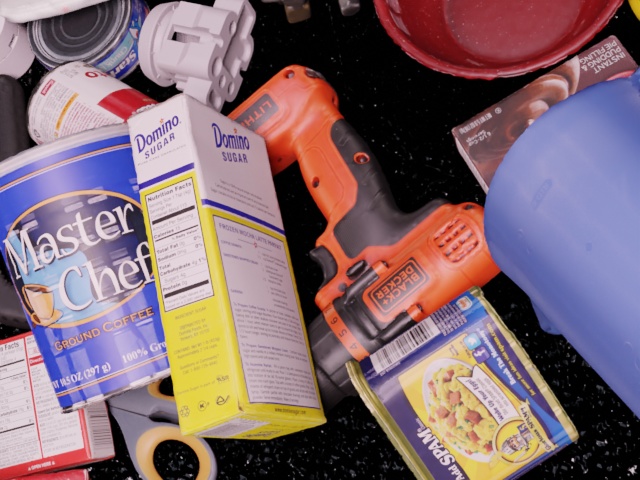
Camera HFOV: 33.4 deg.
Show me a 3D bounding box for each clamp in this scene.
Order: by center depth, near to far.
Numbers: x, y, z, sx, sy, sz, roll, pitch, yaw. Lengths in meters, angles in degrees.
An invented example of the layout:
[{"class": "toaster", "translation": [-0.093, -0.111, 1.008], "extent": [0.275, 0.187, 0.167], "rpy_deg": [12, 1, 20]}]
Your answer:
[{"class": "clamp", "translation": [-0.226, -0.001, 0.731], "extent": [0.164, 0.036, 0.210], "rpy_deg": [-39, 66, -5]}]

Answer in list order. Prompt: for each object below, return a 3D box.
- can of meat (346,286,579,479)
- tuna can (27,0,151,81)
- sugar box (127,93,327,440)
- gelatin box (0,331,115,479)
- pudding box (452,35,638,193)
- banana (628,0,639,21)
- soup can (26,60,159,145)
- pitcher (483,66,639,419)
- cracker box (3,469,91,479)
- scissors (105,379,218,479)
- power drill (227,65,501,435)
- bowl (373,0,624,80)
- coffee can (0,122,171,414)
[{"class": "can of meat", "translation": [0.077, 0.087, 0.572], "extent": [0.084, 0.057, 0.102], "rpy_deg": [-34, 100, 3]}, {"class": "tuna can", "translation": [-0.166, -0.153, 0.766], "extent": [0.086, 0.033, 0.086], "rpy_deg": [-6, 71, 17]}, {"class": "sugar box", "translation": [-0.051, 0.017, 0.582], "extent": [0.048, 0.093, 0.176], "rpy_deg": [-22, 70, 21]}, {"class": "gelatin box", "translation": [-0.171, 0.100, 0.668], "extent": [0.073, 0.030, 0.089], "rpy_deg": [-17, 77, 22]}, {"class": "pudding box", "translation": [0.148, -0.052, 0.621], "extent": [0.113, 0.039, 0.090], "rpy_deg": [-31, 65, 6]}, {"class": "banana", "translation": [0.204, -0.191, 0.636], "extent": [0.037, 0.070, 0.198], "rpy_deg": [6, 65, -13]}, {"class": "soup can", "translation": [-0.137, -0.070, 0.710], "extent": [0.102, 0.068, 0.068], "rpy_deg": [30, 84, 25]}, {"class": "pitcher", "translation": [0.187, 0.027, 0.476], "extent": [0.145, 0.149, 0.243], "rpy_deg": [-33, 40, 2]}, {"class": "cracker box", "translation": [-0.199, 0.250, 0.596], "extent": [0.164, 0.072, 0.214], "rpy_deg": [-6, 68, -9]}, {"class": "scissors", "translation": [-0.137, 0.113, 0.677], "extent": [0.202, 0.016, 0.096], "rpy_deg": [-2, 72, 19]}, {"class": "power drill", "translation": [-0.004, 0.001, 0.648], "extent": [0.184, 0.057, 0.188], "rpy_deg": [-40, 66, 5]}, {"class": "bowl", "translation": [0.115, -0.162, 0.660], "extent": [0.162, 0.055, 0.162], "rpy_deg": [-6, 71, 17]}, {"class": "coffee can", "translation": [-0.125, 0.016, 0.615], "extent": [0.103, 0.102, 0.140], "rpy_deg": [-21, 89, 11]}]
